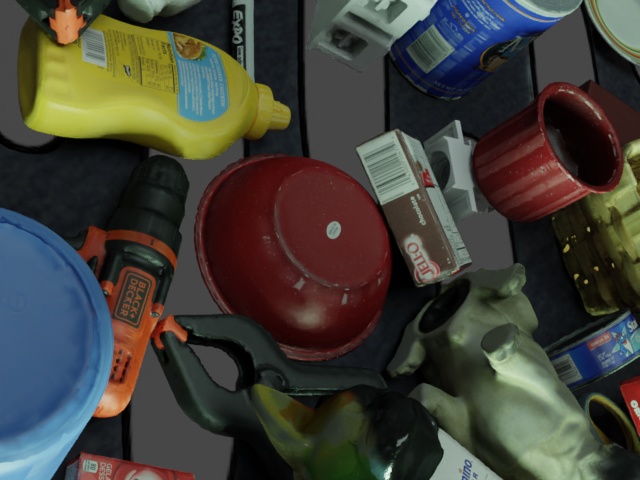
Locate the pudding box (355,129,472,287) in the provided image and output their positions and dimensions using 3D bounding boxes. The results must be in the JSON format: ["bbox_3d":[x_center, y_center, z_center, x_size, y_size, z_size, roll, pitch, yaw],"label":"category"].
[{"bbox_3d":[0.072,-0.023,0.792,0.113,0.039,0.090,68,13,5],"label":"pudding box"}]

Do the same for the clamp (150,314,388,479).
[{"bbox_3d":[-0.038,0.110,0.689,0.171,0.039,0.120,27,54,-18],"label":"clamp"}]

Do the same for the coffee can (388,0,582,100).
[{"bbox_3d":[0.133,-0.194,0.882,0.102,0.141,0.103,14,61,-27],"label":"coffee can"}]

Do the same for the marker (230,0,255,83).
[{"bbox_3d":[-0.059,-0.161,0.820,0.020,0.020,0.121,13,61,-28],"label":"marker"}]

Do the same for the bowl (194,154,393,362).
[{"bbox_3d":[-0.005,0.001,0.753,0.161,0.055,0.162,14,61,-27],"label":"bowl"}]

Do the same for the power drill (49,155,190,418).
[{"bbox_3d":[-0.175,-0.005,0.644,0.187,0.057,0.184,25,54,-20],"label":"power drill"}]

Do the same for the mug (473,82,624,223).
[{"bbox_3d":[0.176,-0.073,0.837,0.093,0.082,0.117,27,54,-26],"label":"mug"}]

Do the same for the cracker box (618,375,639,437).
[{"bbox_3d":[0.337,0.167,0.849,0.213,0.072,0.164,-2,69,-51],"label":"cracker box"}]

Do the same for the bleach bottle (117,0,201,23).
[{"bbox_3d":[-0.083,-0.258,0.801,0.068,0.102,0.250,16,54,13],"label":"bleach bottle"}]

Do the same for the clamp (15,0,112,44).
[{"bbox_3d":[-0.163,-0.216,0.713,0.164,0.036,0.210,-10,56,-14],"label":"clamp"}]

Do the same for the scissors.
[{"bbox_3d":[0.254,0.213,0.842,0.096,0.016,0.202,-37,94,-34],"label":"scissors"}]

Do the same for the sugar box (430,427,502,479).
[{"bbox_3d":[0.107,0.199,0.703,0.176,0.094,0.048,43,51,-9],"label":"sugar box"}]

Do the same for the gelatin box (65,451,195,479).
[{"bbox_3d":[-0.113,0.173,0.614,0.073,0.030,0.089,17,59,-25],"label":"gelatin box"}]

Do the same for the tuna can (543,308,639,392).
[{"bbox_3d":[0.209,0.087,0.829,0.085,0.086,0.034,-24,83,-38],"label":"tuna can"}]

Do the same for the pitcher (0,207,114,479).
[{"bbox_3d":[-0.180,0.070,0.485,0.149,0.243,0.145,19,60,-17],"label":"pitcher"}]

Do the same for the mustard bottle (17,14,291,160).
[{"bbox_3d":[-0.107,-0.103,0.734,0.191,0.058,0.096,9,50,-29],"label":"mustard bottle"}]

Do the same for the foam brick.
[{"bbox_3d":[0.252,-0.097,0.969,0.078,0.053,0.051,30,54,-19],"label":"foam brick"}]
